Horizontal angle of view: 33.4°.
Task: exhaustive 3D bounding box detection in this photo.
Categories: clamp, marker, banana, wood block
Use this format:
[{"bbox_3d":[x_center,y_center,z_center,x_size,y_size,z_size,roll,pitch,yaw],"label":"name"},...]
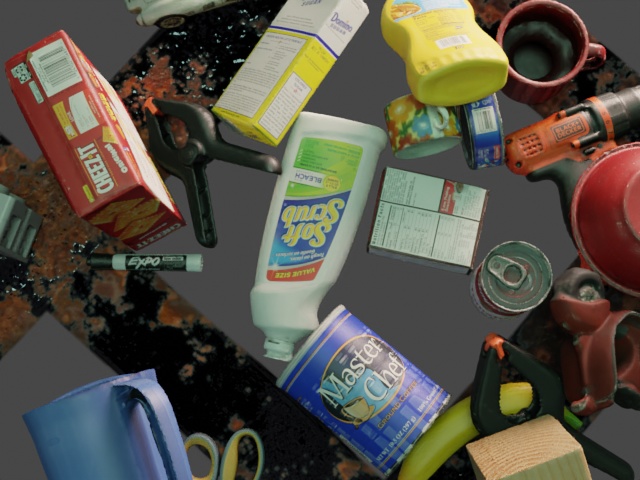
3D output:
[{"bbox_3d":[-0.130,-0.078,1.111,0.172,0.039,0.120,41,99,23],"label":"clamp"},{"bbox_3d":[-0.183,0.023,1.113,0.121,0.020,0.020,1,80,2],"label":"marker"},{"bbox_3d":[0.162,0.188,1.066,0.198,0.037,0.069,-20,80,-2],"label":"banana"},{"bbox_3d":[0.215,0.281,0.987,0.090,0.091,0.206,-20,101,-2],"label":"wood block"},{"bbox_3d":[0.212,0.183,1.036,0.164,0.036,0.210,-17,104,-5],"label":"clamp"}]

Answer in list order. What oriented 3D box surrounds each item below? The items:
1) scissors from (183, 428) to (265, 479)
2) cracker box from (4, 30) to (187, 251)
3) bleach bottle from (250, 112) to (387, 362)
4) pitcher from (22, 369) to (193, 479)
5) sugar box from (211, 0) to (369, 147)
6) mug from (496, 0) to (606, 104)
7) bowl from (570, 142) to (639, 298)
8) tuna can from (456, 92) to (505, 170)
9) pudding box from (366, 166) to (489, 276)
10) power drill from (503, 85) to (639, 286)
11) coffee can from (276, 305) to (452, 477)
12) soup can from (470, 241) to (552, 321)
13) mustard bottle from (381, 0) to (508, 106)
[{"bbox_3d":[-0.114,0.282,1.069,0.096,0.016,0.201,17,81,6],"label":"scissors"},{"bbox_3d":[-0.213,-0.086,1.034,0.072,0.213,0.164,-28,80,-2],"label":"cracker box"},{"bbox_3d":[-0.007,0.001,1.091,0.102,0.068,0.251,12,83,6],"label":"bleach bottle"},{"bbox_3d":[-0.178,0.250,1.015,0.145,0.149,0.243,-21,84,-3],"label":"pitcher"},{"bbox_3d":[-0.031,-0.186,1.109,0.176,0.093,0.048,-54,128,-8],"label":"sugar box"},{"bbox_3d":[0.235,-0.190,1.105,0.117,0.081,0.093,-1,80,2],"label":"mug"},{"bbox_3d":[0.329,-0.025,1.031,0.162,0.055,0.162,1,78,-4],"label":"bowl"},{"bbox_3d":[0.164,-0.115,1.093,0.034,0.086,0.086,-11,80,1],"label":"tuna can"},{"bbox_3d":[0.111,-0.020,1.103,0.113,0.039,0.090,13,81,6],"label":"pudding box"},{"bbox_3d":[0.301,-0.056,1.095,0.184,0.057,0.188,-22,79,-2],"label":"power drill"},{"bbox_3d":[0.042,0.146,1.043,0.140,0.103,0.103,39,83,7],"label":"coffee can"},{"bbox_3d":[0.187,0.043,1.056,0.068,0.102,0.068,0,80,1],"label":"soup can"},{"bbox_3d":[0.115,-0.216,1.094,0.096,0.058,0.192,-13,47,-8],"label":"mustard bottle"}]
